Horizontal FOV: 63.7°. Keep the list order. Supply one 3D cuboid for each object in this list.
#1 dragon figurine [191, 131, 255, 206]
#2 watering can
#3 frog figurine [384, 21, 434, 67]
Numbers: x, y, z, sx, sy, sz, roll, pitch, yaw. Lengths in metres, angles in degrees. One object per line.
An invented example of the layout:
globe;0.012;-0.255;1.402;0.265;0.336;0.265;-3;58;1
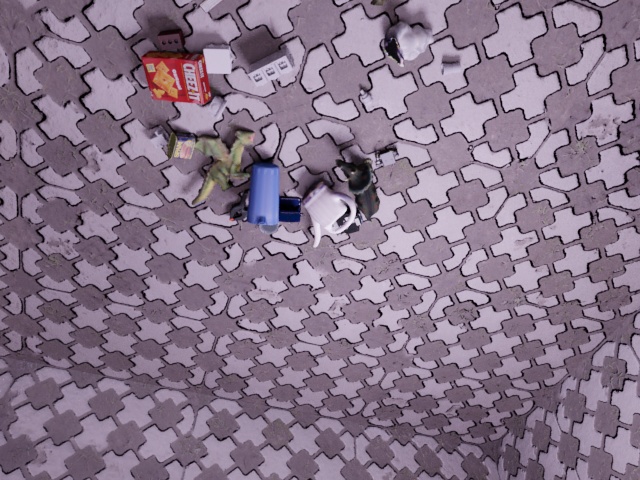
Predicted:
dragon figurine;-0.419;-0.309;2.069;0.407;0.124;0.240;-26;107;17
watering can;0.007;-0.109;2.164;0.224;0.106;0.341;48;134;-2
frog figurine;0.301;-0.683;1.755;0.161;0.123;0.135;-40;117;-14
